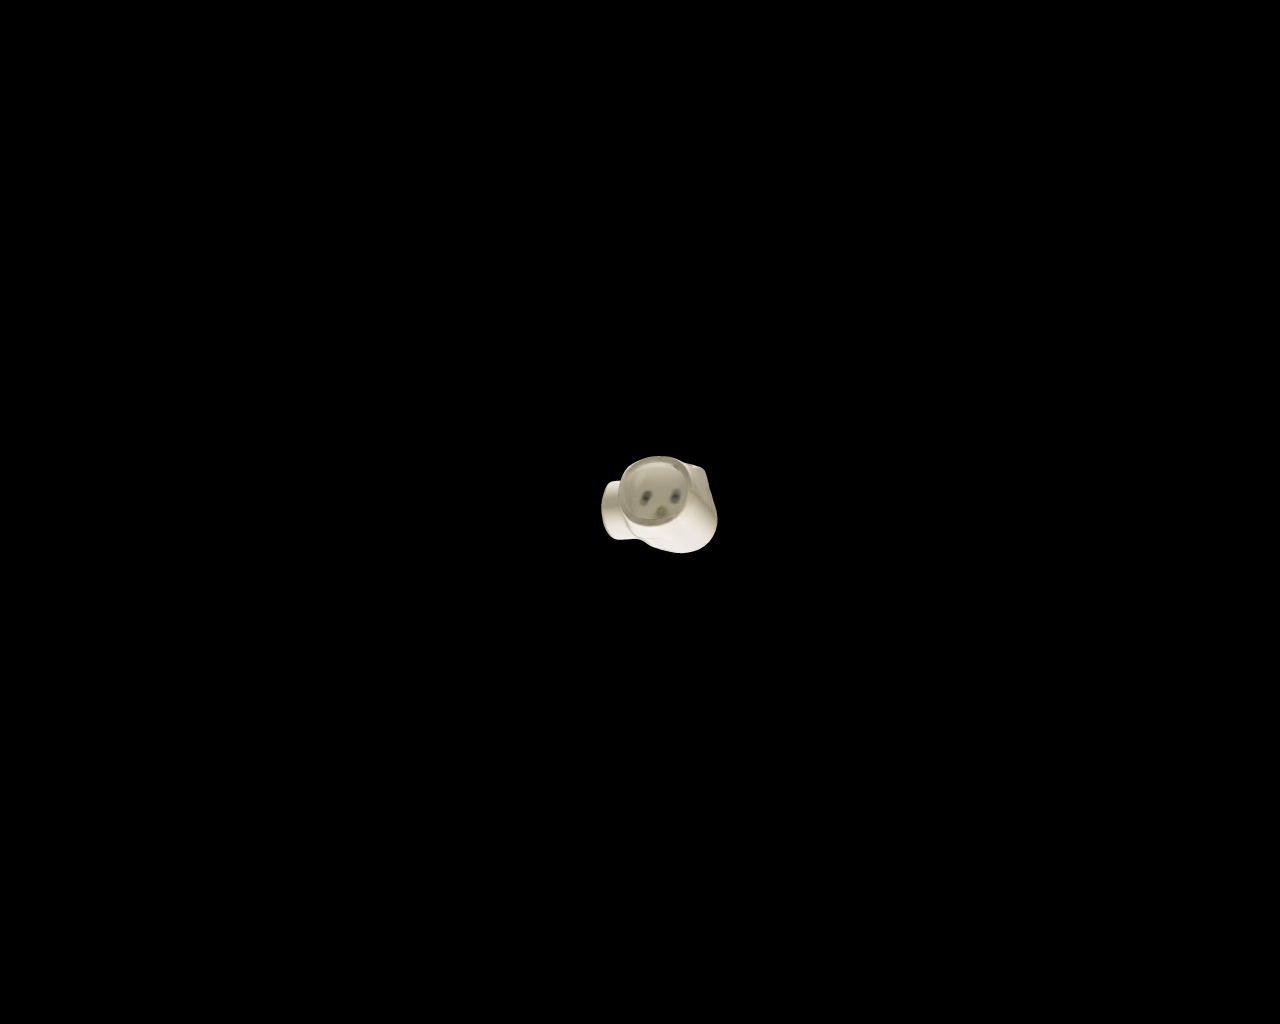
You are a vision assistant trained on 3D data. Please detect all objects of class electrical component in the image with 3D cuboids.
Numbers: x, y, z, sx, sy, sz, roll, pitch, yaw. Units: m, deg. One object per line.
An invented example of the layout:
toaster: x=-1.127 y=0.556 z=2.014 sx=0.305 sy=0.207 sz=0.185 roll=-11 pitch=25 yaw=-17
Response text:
electrical component: x=0.001 y=-0.003 z=0.650 sx=0.079 sy=0.043 sz=0.077 roll=-4 pitch=-14 yaw=15
